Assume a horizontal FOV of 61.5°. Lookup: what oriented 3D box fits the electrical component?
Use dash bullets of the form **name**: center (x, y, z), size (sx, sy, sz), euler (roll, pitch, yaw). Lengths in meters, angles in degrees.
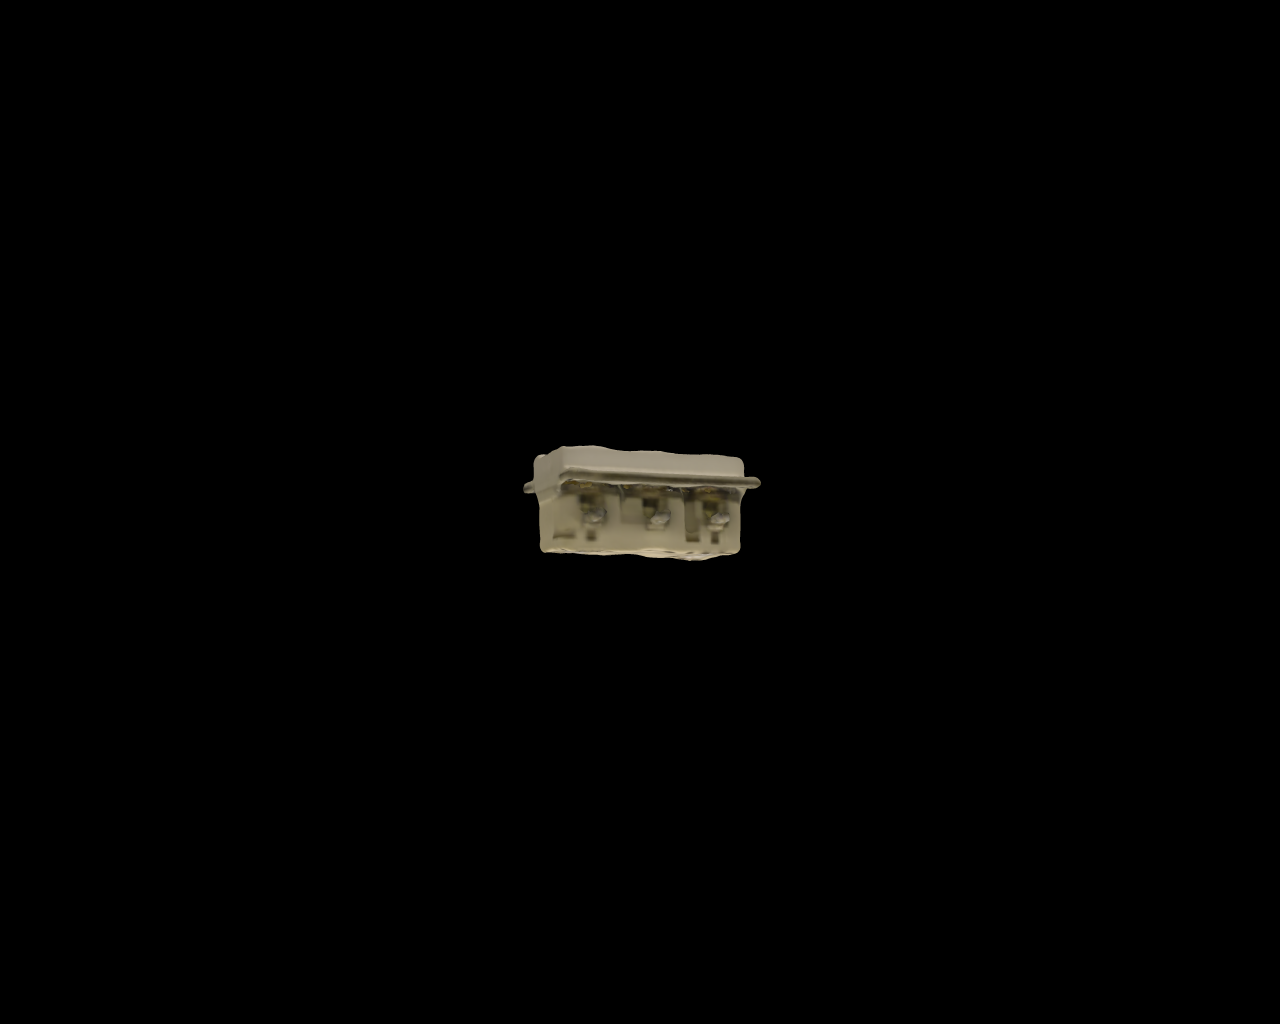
- **electrical component**: center (0.001, -0.003, 0.650), size (0.121, 0.063, 0.078), euler (3, -7, -26)
